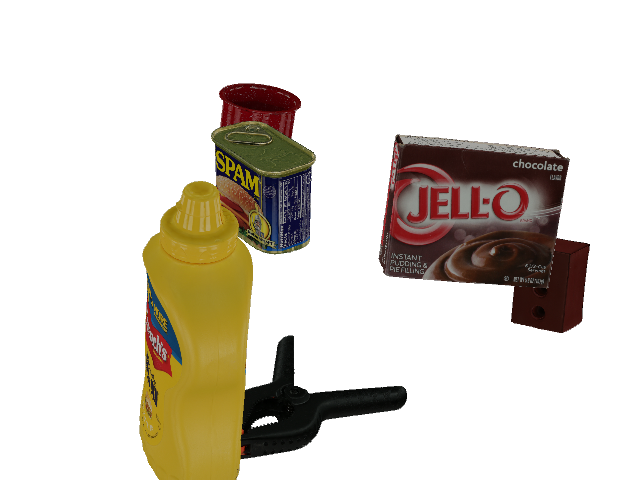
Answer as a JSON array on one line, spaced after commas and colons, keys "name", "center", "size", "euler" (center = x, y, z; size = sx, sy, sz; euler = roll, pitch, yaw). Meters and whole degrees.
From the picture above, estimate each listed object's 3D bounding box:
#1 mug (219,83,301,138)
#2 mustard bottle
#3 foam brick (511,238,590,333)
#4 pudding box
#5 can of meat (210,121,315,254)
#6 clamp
[{"name": "mug", "center": [-0.069, -0.130, 1.225], "size": [0.093, 0.081, 0.117], "euler": [16, 27, 13]}, {"name": "mustard bottle", "center": [-0.071, 0.050, 0.601], "size": [0.058, 0.192, 0.096], "euler": [-6, 38, -18]}, {"name": "foam brick", "center": [0.212, 0.040, 0.987], "size": [0.053, 0.078, 0.051], "euler": [11, 17, 32]}, {"name": "pudding box", "center": [0.100, -0.020, 0.705], "size": [0.113, 0.090, 0.039], "euler": [4, 19, -5]}, {"name": "can of meat", "center": [-0.051, -0.046, 0.929], "size": [0.057, 0.084, 0.102], "euler": [-20, 37, -32]}, {"name": "clamp", "center": [-0.018, 0.171, 1.097], "size": [0.165, 0.036, 0.209], "euler": [17, 28, 24]}]
